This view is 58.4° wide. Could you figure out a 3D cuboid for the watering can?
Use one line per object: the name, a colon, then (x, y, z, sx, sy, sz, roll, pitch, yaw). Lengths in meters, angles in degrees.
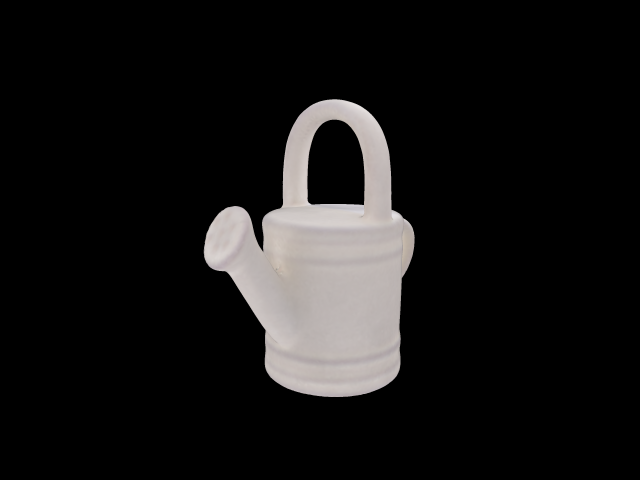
watering can: (0.005, 0.002, 0.398, 0.100, 0.194, 0.173, 6, 14, 26)
